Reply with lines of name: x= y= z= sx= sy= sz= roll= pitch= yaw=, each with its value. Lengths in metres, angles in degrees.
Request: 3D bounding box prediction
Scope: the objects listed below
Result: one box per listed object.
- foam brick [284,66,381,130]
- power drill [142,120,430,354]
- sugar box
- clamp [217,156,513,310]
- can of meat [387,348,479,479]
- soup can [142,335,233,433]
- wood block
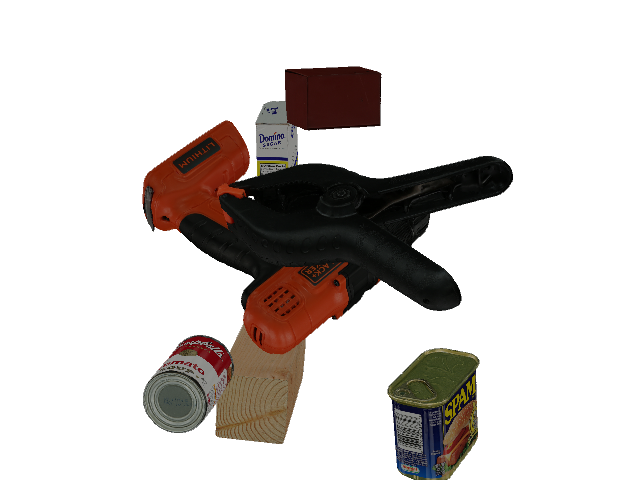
foam brick: x=0.012 y=-0.133 z=0.996 sx=0.078 sy=0.051 sz=0.053 roll=-6 pitch=17 yaw=-22
power drill: x=-0.031 y=-0.017 z=0.833 sx=0.188 sy=0.057 sz=0.184 roll=36 pitch=56 yaw=26
sugar box: x=-0.051 y=-0.069 z=1.268 sx=0.048 sy=0.176 sz=0.093 roll=-1 pitch=23 yaw=5
clamp: x=0.017 y=-0.006 z=0.602 sx=0.172 sy=0.039 sz=0.120 roll=-2 pitch=32 yaw=19
can of meat: x=0.105 y=0.159 z=0.969 sx=0.058 sy=0.084 sz=0.101 roll=8 pitch=24 yaw=30
soup can: x=-0.135 y=0.146 z=1.093 sx=0.068 sy=0.068 sz=0.102 roll=0 pitch=15 yaw=11
wood block: x=-0.076 y=0.184 z=1.435 sx=0.091 sy=0.090 sz=0.206 roll=5 pitch=16 yaw=4
